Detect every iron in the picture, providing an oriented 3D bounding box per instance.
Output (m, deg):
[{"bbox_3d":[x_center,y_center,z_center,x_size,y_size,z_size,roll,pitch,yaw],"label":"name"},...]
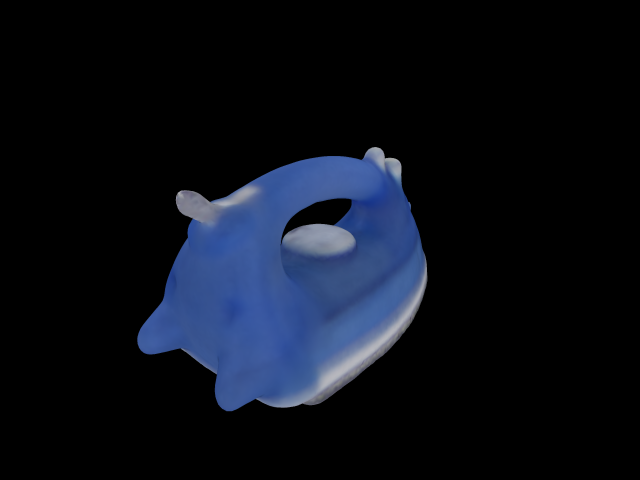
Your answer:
[{"bbox_3d":[0.004,0.001,0.400,0.118,0.141,0.259,21,33,36],"label":"iron"}]
